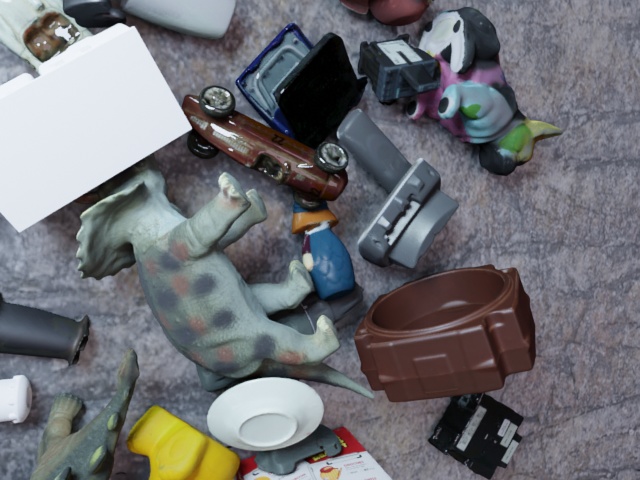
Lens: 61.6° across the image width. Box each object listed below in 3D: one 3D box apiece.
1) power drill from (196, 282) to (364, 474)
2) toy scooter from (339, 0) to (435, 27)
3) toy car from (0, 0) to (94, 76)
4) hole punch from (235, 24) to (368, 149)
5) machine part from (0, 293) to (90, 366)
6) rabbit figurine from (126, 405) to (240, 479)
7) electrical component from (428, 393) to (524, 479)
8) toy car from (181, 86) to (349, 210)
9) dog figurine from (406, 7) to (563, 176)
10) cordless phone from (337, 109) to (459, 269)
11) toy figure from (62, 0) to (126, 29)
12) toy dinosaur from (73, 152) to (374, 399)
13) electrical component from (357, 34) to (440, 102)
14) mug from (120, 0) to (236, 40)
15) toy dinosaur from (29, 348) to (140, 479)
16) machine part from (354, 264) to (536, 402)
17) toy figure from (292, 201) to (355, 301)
[{"bbox_3d":[-0.029,0.176,0.683,0.232,0.086,0.207,-16,107,-20],"label":"power drill"},{"bbox_3d":[0.071,-0.310,0.627,0.184,0.135,0.075,10,92,-26],"label":"toy scooter"},{"bbox_3d":[-0.259,-0.189,0.540,0.073,0.056,0.201,-47,112,-11],"label":"toy car"},{"bbox_3d":[-0.023,-0.180,0.641,0.142,0.092,0.115,-52,145,-12],"label":"hole punch"},{"bbox_3d":[-0.319,0.099,0.567,0.139,0.039,0.084,11,85,-23],"label":"machine part"},{"bbox_3d":[-0.176,0.302,0.616,0.173,0.122,0.162,-58,139,-28],"label":"rabbit figurine"},{"bbox_3d":[0.250,0.299,0.837,0.134,0.058,0.115,37,84,-24],"label":"electrical component"},{"bbox_3d":[-0.063,-0.097,0.601,0.202,0.089,0.053,25,57,-11],"label":"toy car"},{"bbox_3d":[0.235,-0.194,0.736,0.219,0.109,0.191,11,90,-29],"label":"dog figurine"},{"bbox_3d":[0.073,-0.062,0.684,0.184,0.089,0.146,42,81,-26],"label":"cordless phone"},{"bbox_3d":[-0.229,-0.293,0.506,0.089,0.082,0.180,-3,84,-22],"label":"toy figure"},{"bbox_3d":[-0.110,0.063,0.574,0.192,0.131,0.404,-29,102,7],"label":"toy dinosaur"},{"bbox_3d":[0.103,-0.204,0.662,0.075,0.119,0.047,-18,143,-18],"label":"electrical component"},{"bbox_3d":[-0.143,-0.270,0.572,0.107,0.081,0.109,20,89,-36],"label":"mug"},{"bbox_3d":[-0.306,0.316,0.515,0.105,0.199,0.471,34,82,-21],"label":"toy dinosaur"},{"bbox_3d":[0.156,0.107,0.671,0.201,0.201,0.087,-38,110,-63],"label":"machine part"},{"bbox_3d":[-0.002,-0.003,0.665,0.064,0.058,0.154,17,51,-62],"label":"toy figure"}]
